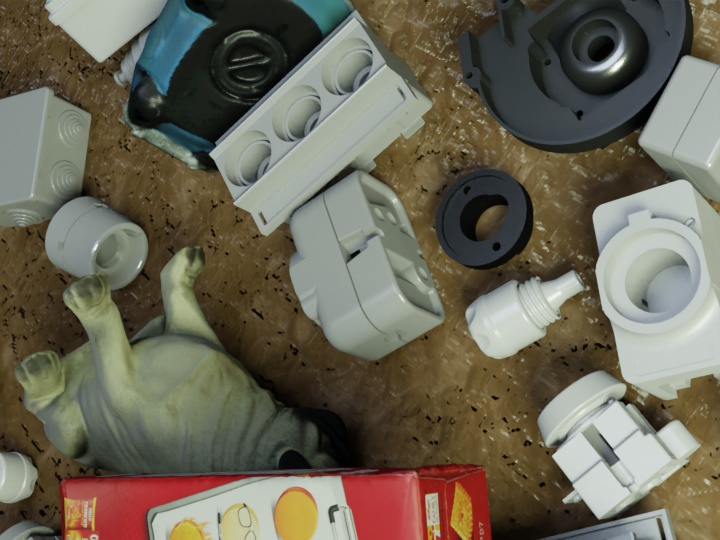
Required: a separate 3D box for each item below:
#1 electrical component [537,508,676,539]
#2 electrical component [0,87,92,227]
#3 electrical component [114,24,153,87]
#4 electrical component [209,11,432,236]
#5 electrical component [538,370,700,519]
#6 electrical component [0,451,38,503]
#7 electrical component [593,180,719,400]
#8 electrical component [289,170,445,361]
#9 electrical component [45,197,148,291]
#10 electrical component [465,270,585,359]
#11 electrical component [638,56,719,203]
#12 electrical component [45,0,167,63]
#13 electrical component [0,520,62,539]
[{"bbox_3d":[0.089,0.162,0.495,0.121,0.063,0.078,-22,64,27],"label":"electrical component"},{"bbox_3d":[-0.253,-0.082,0.815,0.100,0.048,0.099,-7,71,33],"label":"electrical component"},{"bbox_3d":[-0.144,-0.154,0.769,0.078,0.040,0.040,-25,63,26],"label":"electrical component"},{"bbox_3d":[-0.022,-0.084,0.649,0.121,0.063,0.078,-40,57,17],"label":"electrical component"},{"bbox_3d":[0.118,0.082,0.513,0.066,0.048,0.055,-44,63,15],"label":"electrical component"},{"bbox_3d":[-0.254,0.140,0.736,0.035,0.061,0.035,-11,70,31],"label":"electrical component"},{"bbox_3d":[0.147,0.010,0.509,0.050,0.056,0.089,-18,66,29],"label":"electrical component"},{"bbox_3d":[0.000,0.000,0.613,0.059,0.054,0.095,-32,60,22],"label":"electrical component"},{"bbox_3d":[-0.180,-0.017,0.742,0.047,0.055,0.055,26,90,33],"label":"electrical component"},{"bbox_3d":[0.088,0.020,0.560,0.061,0.035,0.035,-32,60,20],"label":"electrical component"},{"bbox_3d":[0.182,-0.057,0.500,0.077,0.066,0.047,29,92,37],"label":"electrical component"},{"bbox_3d":[-0.162,-0.220,0.771,0.109,0.056,0.108,-32,34,22],"label":"electrical component"},{"bbox_3d":[-0.209,0.196,0.698,0.055,0.048,0.066,35,96,29],"label":"electrical component"}]
